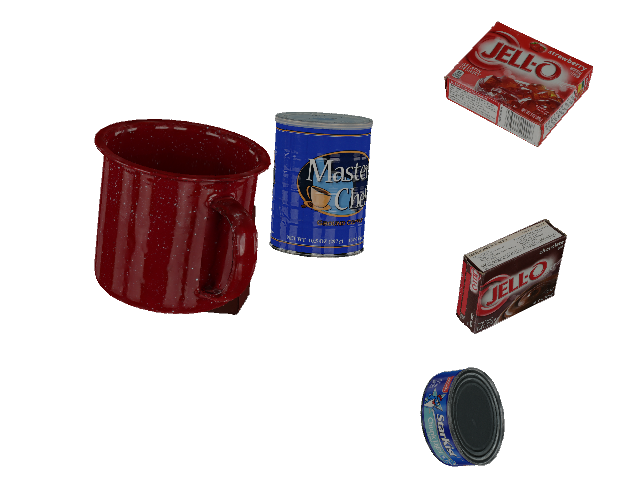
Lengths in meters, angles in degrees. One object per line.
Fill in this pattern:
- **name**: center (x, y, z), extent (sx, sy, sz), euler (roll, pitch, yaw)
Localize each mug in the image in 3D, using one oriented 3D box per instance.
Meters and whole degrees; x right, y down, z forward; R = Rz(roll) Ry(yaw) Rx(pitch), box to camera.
- **mug**: center (-0.071, -0.008, 0.569), extent (0.093, 0.081, 0.117), euler (-10, 29, -40)

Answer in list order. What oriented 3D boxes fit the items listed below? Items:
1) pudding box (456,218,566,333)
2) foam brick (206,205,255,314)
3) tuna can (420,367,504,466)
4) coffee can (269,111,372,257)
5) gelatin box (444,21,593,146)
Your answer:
- **pudding box**: center (0.199, 0.037, 1.116), extent (0.113, 0.090, 0.039), euler (-24, 49, -24)
- **foam brick**: center (-0.082, 0.011, 0.828), extent (0.053, 0.078, 0.051), euler (6, 14, 6)
- **tuna can**: center (0.126, 0.157, 0.948), extent (0.034, 0.086, 0.085), euler (-14, -9, 40)
- **coffee can**: center (0.000, -0.061, 1.133), extent (0.103, 0.140, 0.103), euler (3, 12, -1)
- **gelatin box**: center (0.152, -0.123, 0.826), extent (0.089, 0.073, 0.030), euler (33, -26, 23)
